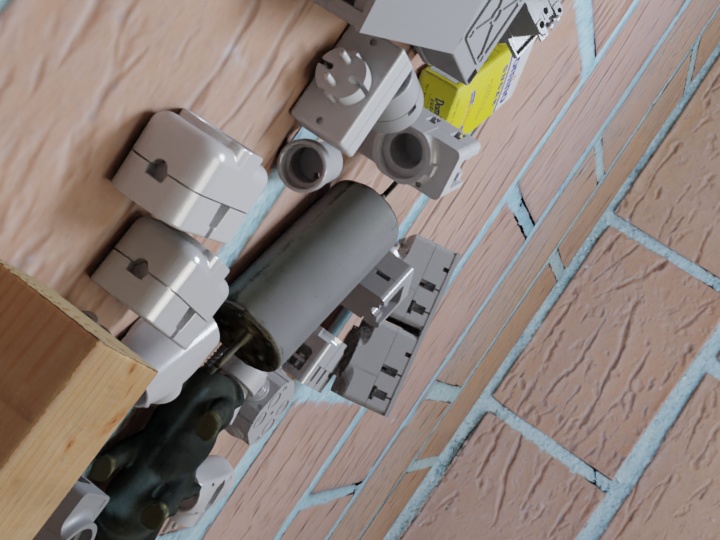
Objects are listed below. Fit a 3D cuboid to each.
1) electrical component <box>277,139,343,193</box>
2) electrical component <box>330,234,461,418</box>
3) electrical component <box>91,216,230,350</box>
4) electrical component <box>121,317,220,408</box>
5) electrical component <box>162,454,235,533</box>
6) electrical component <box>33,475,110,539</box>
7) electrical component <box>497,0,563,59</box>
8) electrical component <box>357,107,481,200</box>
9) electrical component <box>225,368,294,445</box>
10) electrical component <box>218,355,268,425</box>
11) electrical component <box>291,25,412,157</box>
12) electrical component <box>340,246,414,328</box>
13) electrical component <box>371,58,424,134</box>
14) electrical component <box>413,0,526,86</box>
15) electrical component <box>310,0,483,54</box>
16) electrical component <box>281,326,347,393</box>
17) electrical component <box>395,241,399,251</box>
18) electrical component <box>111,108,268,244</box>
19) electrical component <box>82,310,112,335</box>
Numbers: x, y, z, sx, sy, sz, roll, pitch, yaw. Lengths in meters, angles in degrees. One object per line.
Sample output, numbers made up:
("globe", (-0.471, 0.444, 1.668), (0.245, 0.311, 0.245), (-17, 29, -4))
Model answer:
("electrical component", (-0.036, -0.081, 0.818), (0.040, 0.040, 0.046), (-61, 169, 18))
("electrical component", (0.032, 0.057, 1.160), (0.186, 0.060, 0.105), (-65, -172, -6))
("electrical component", (-0.125, 0.007, 0.700), (0.059, 0.054, 0.095), (-53, 164, -9))
("electrical component", (-0.147, 0.071, 0.785), (0.077, 0.044, 0.079), (-41, 159, -41))
("electrical component", (-0.165, 0.219, 1.035), (0.079, 0.043, 0.077), (-58, 165, 9))
("electrical component", (-0.225, 0.184, 0.758), (0.089, 0.056, 0.050), (-53, 164, -8))
("electrical component", (0.144, -0.237, 0.971), (0.042, 0.064, 0.081), (-49, 122, -25))
("electrical component", (0.048, -0.105, 0.923), (0.056, 0.089, 0.050), (-31, 151, -57))
("electrical component", (-0.102, 0.120, 1.007), (0.080, 0.051, 0.080), (-50, 164, -20))
("electrical component", (-0.114, 0.102, 0.946), (0.055, 0.045, 0.045), (-51, 164, -18))
("electrical component", (-0.010, -0.135, 0.771), (0.083, 0.047, 0.076), (-56, 165, 0))
("electrical component", (0.000, 0.000, 0.996), (0.055, 0.089, 0.050), (-46, 162, -31))
("electrical component", (0.019, -0.141, 0.836), (0.055, 0.055, 0.047), (-53, 161, -9))
("electrical component", (0.089, -0.220, 0.875), (0.108, 0.056, 0.109), (-56, 165, 1))
("electrical component", (0.036, -0.213, 0.723), (0.105, 0.060, 0.186), (-61, 164, 17))
("electrical component", (-0.051, 0.084, 1.088), (0.055, 0.050, 0.089), (-54, 165, -4))
("electrical component", (-0.004, 0.000, 1.073), (0.077, 0.043, 0.079), (-62, 163, 20))
("electrical component", (-0.098, -0.058, 0.650), (0.059, 0.054, 0.095), (-57, 165, 4))
("electrical component", (-0.172, 0.053, 0.675), (0.048, 0.048, 0.062), (-42, 153, -41))
